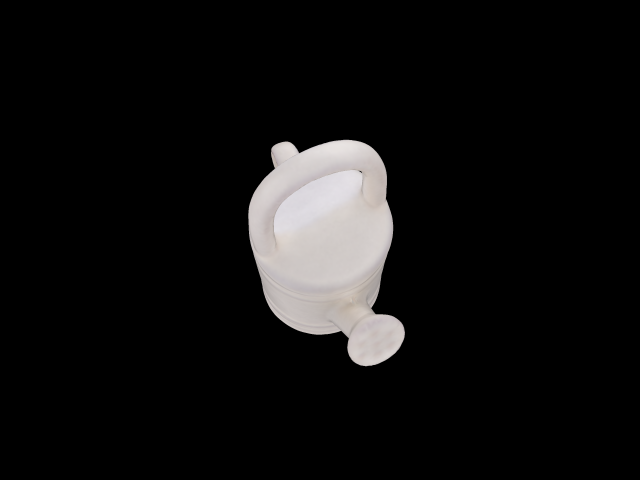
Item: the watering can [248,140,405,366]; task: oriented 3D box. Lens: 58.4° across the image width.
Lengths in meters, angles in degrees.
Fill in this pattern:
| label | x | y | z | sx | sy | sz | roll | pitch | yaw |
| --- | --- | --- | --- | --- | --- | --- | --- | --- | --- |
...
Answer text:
| label | x | y | z | sx | sy | sz | roll | pitch | yaw |
| --- | --- | --- | --- | --- | --- | --- | --- | --- | --- |
| watering can | 0.006 | 0.000 | 0.400 | 0.172 | 0.194 | 0.101 | 42 | 73 | 16 |
